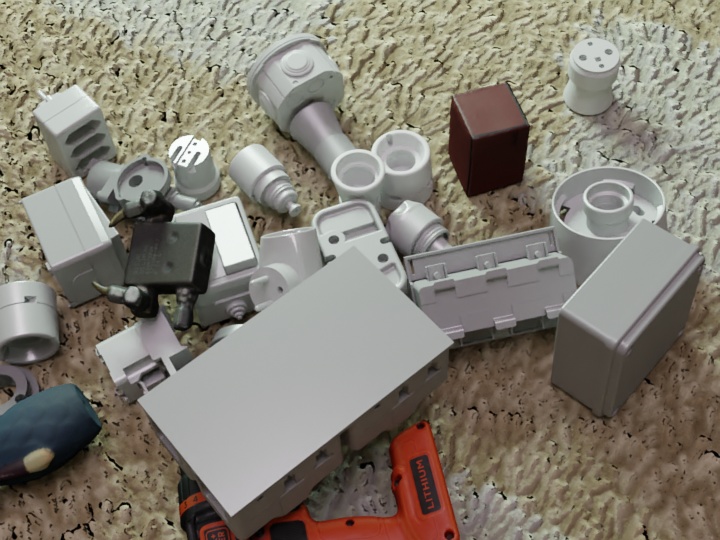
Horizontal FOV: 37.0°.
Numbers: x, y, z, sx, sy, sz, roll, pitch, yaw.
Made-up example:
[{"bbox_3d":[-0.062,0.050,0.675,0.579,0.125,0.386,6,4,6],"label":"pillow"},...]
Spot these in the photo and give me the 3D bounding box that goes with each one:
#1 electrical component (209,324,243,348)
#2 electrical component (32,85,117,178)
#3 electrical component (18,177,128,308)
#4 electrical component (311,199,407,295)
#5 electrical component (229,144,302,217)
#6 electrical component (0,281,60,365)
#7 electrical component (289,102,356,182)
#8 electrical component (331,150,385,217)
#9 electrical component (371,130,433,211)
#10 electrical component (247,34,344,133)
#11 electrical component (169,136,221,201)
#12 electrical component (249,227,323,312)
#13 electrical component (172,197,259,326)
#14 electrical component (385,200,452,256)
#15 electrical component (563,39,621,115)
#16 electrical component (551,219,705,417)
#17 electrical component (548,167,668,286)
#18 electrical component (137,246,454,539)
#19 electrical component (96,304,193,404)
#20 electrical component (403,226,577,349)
[{"bbox_3d":[-0.087,0.078,0.815,0.078,0.058,0.057,1,60,4],"label":"electrical component"},{"bbox_3d":[-0.263,-0.131,0.955,0.047,0.065,0.077,-38,63,-19],"label":"electrical component"},{"bbox_3d":[-0.235,-0.030,0.890,0.061,0.061,0.096,-25,59,-12],"label":"electrical component"},{"bbox_3d":[0.000,0.000,0.859,0.054,0.059,0.095,-18,58,-8],"label":"electrical component"},{"bbox_3d":[-0.079,-0.074,0.922,0.040,0.040,0.078,-36,62,-18],"label":"electrical component"},{"bbox_3d":[-0.266,0.043,0.851,0.055,0.055,0.047,-14,61,-6],"label":"electrical component"},{"bbox_3d":[-0.027,-0.110,0.943,0.044,0.044,0.065,-28,65,-14],"label":"electrical component"},{"bbox_3d":[0.000,-0.063,0.896,0.044,0.065,0.044,-1,57,2],"label":"electrical component"},{"bbox_3d":[0.035,-0.086,0.919,0.055,0.047,0.055,-1,57,2],"label":"electrical component"},{"bbox_3d":[-0.056,-0.166,0.958,0.080,0.080,0.051,-30,66,-15],"label":"electrical component"},{"bbox_3d":[-0.144,-0.088,0.932,0.040,0.046,0.040,-2,57,3],"label":"electrical component"},{"bbox_3d":[-0.058,0.012,0.818,0.043,0.077,0.079,-5,9,32],"label":"electrical component"},{"bbox_3d":[-0.111,-0.004,0.867,0.062,0.061,0.096,-18,58,-8],"label":"electrical component"},{"bbox_3d":[0.053,-0.025,0.882,0.062,0.043,0.043,39,67,23],"label":"electrical component"},{"bbox_3d":[0.207,-0.173,0.960,0.045,0.055,0.045,-2,57,2],"label":"electrical component"},{"bbox_3d":[0.196,0.037,0.795,0.056,0.108,0.109,35,65,26],"label":"electrical component"},{"bbox_3d":[0.204,-0.036,0.882,0.099,0.064,0.099,-6,44,5],"label":"electrical component"},{"bbox_3d":[-0.040,0.083,0.739,0.186,0.060,0.105,-36,62,-19],"label":"electrical component"},{"bbox_3d":[-0.167,0.067,0.835,0.064,0.042,0.081,-28,59,-12],"label":"electrical component"},{"bbox_3d":[0.102,0.018,0.832,0.121,0.063,0.078,-12,98,-4],"label":"electrical component"}]
